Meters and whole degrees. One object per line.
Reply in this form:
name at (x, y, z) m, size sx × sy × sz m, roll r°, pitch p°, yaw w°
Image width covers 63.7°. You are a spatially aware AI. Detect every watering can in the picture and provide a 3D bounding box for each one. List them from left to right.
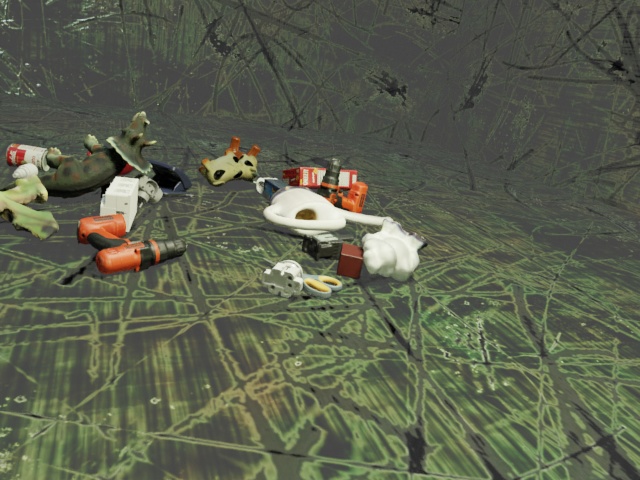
watering can at (0.004, -0.070, 1.385) m, size 0.348 × 0.102 × 0.227 m, roll 0°, pitch 20°, yaw -26°

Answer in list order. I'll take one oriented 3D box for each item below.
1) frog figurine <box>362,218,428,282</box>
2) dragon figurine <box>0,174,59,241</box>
frog figurine at (0.149, 0.041, 1.153) m, size 0.162 × 0.137 × 0.120 m, roll -45°, pitch 2°, yaw -42°
dragon figurine at (-0.660, -0.055, 1.041) m, size 0.242 × 0.120 × 0.418 m, roll 12°, pitch 23°, yaw -20°
